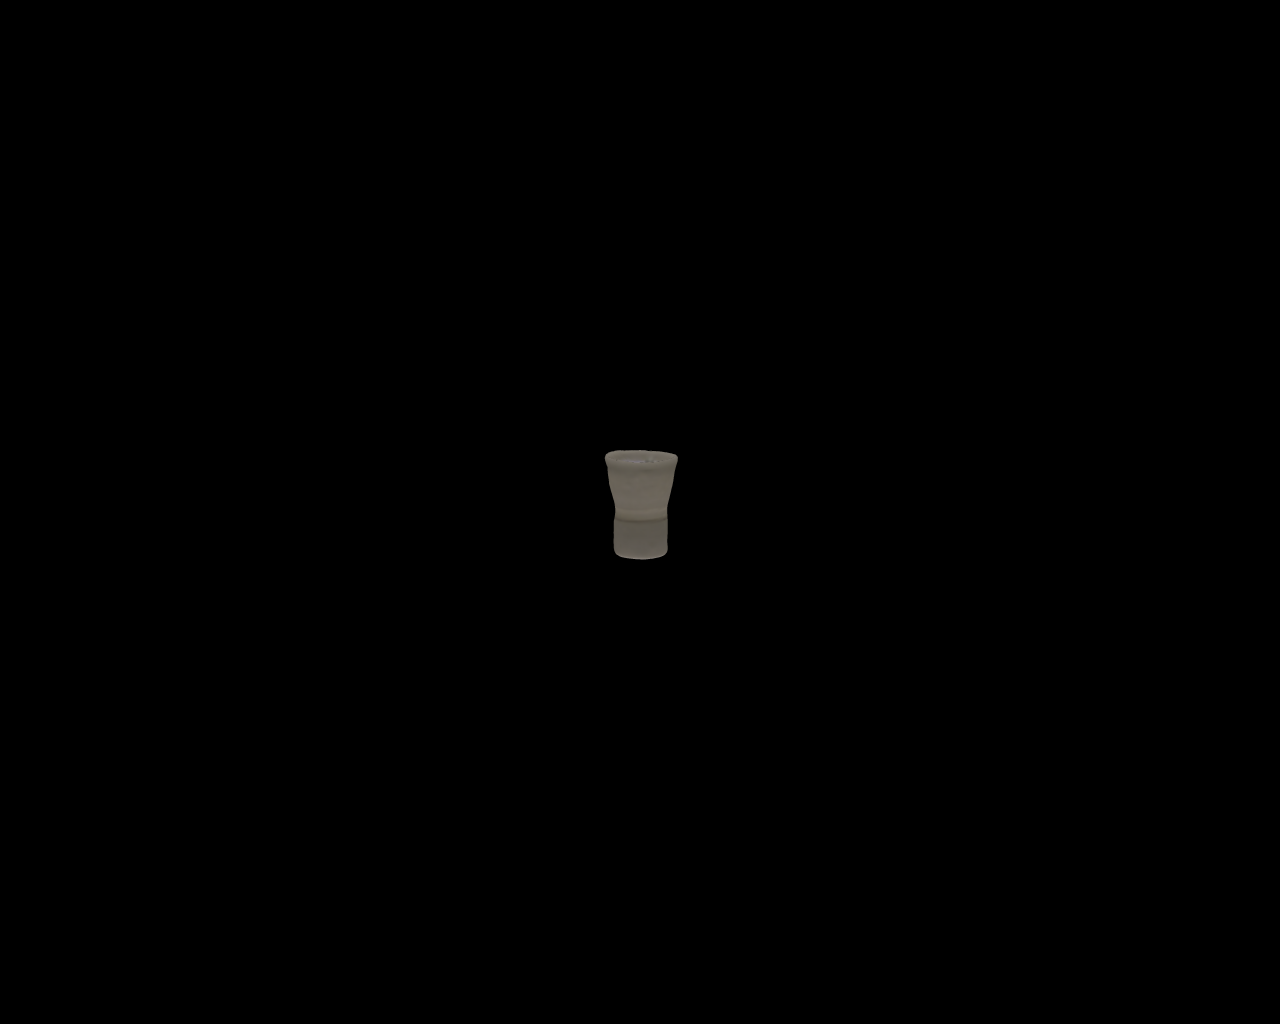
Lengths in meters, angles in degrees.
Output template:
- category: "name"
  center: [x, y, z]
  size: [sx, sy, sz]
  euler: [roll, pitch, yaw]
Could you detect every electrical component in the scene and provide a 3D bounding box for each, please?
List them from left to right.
- category: "electrical component"
  center: [0.001, -0.003, 0.650]
  size: [0.044, 0.065, 0.044]
  euler: [0, 11, 0]
